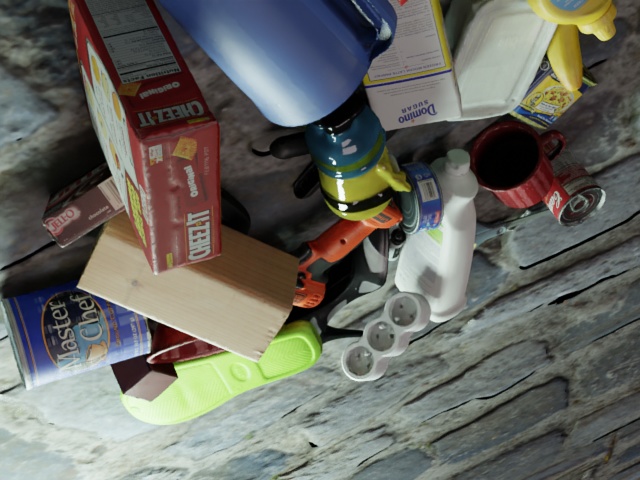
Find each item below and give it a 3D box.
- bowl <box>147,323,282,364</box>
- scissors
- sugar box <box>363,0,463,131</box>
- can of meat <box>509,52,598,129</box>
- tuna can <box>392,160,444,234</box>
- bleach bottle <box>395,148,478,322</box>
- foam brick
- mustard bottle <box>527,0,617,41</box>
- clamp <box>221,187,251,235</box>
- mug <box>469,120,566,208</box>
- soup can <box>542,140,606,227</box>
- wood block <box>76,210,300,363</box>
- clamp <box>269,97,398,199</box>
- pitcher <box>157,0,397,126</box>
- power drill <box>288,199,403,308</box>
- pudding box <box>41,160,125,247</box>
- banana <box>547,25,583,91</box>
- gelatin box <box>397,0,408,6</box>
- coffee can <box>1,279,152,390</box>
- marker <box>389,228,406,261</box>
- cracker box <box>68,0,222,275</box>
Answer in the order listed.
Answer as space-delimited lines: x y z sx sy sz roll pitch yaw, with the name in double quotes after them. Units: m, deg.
-0.128 0.097 1.244 0.162 0.055 0.162 -14 168 -3 "bowl"
0.237 -0.024 1.459 0.201 0.016 0.096 -27 145 -4 "scissors"
0.082 -0.192 1.067 0.093 0.048 0.176 -9 138 12 "sugar box"
0.260 -0.182 1.245 0.101 0.057 0.084 16 127 -46 "can of meat"
0.114 -0.051 1.278 0.033 0.086 0.086 -14 142 -19 "tuna can"
0.157 -0.011 1.344 0.068 0.103 0.251 -30 148 -28 "bleach bottle"
-0.218 0.149 1.298 0.051 0.078 0.052 -42 144 15 "foam brick"
0.239 -0.271 1.050 0.096 0.058 0.191 -46 118 -5 "mustard bottle"
-0.135 0.013 1.224 0.164 0.036 0.210 -21 148 -13 "clamp"
0.250 -0.096 1.316 0.117 0.093 0.081 -35 150 12 "mug"
0.310 -0.076 1.371 0.068 0.102 0.068 -19 144 -15 "soup can"
-0.135 0.035 1.121 0.206 0.090 0.091 24 125 -12 "wood block"
0.028 -0.107 1.190 0.171 0.039 0.120 -24 159 -7 "clamp"
-0.056 -0.214 0.901 0.149 0.145 0.242 -43 137 7 "pitcher"
-0.008 0.002 1.237 0.188 0.057 0.184 -42 152 17 "power drill"
-0.214 -0.047 1.045 0.113 0.090 0.039 -30 111 2 "pudding box"
0.271 -0.259 1.136 0.037 0.070 0.198 -26 137 -48 "banana"
0.078 -0.269 0.977 0.073 0.089 0.030 -38 144 11 "gelatin box"
-0.268 0.096 1.174 0.140 0.103 0.103 -16 143 -19 "coffee can"
0.095 0.006 1.351 0.020 0.020 0.121 -26 170 -6 "marker"
-0.148 -0.105 0.912 0.072 0.214 0.164 -17 143 -17 "cracker box"
